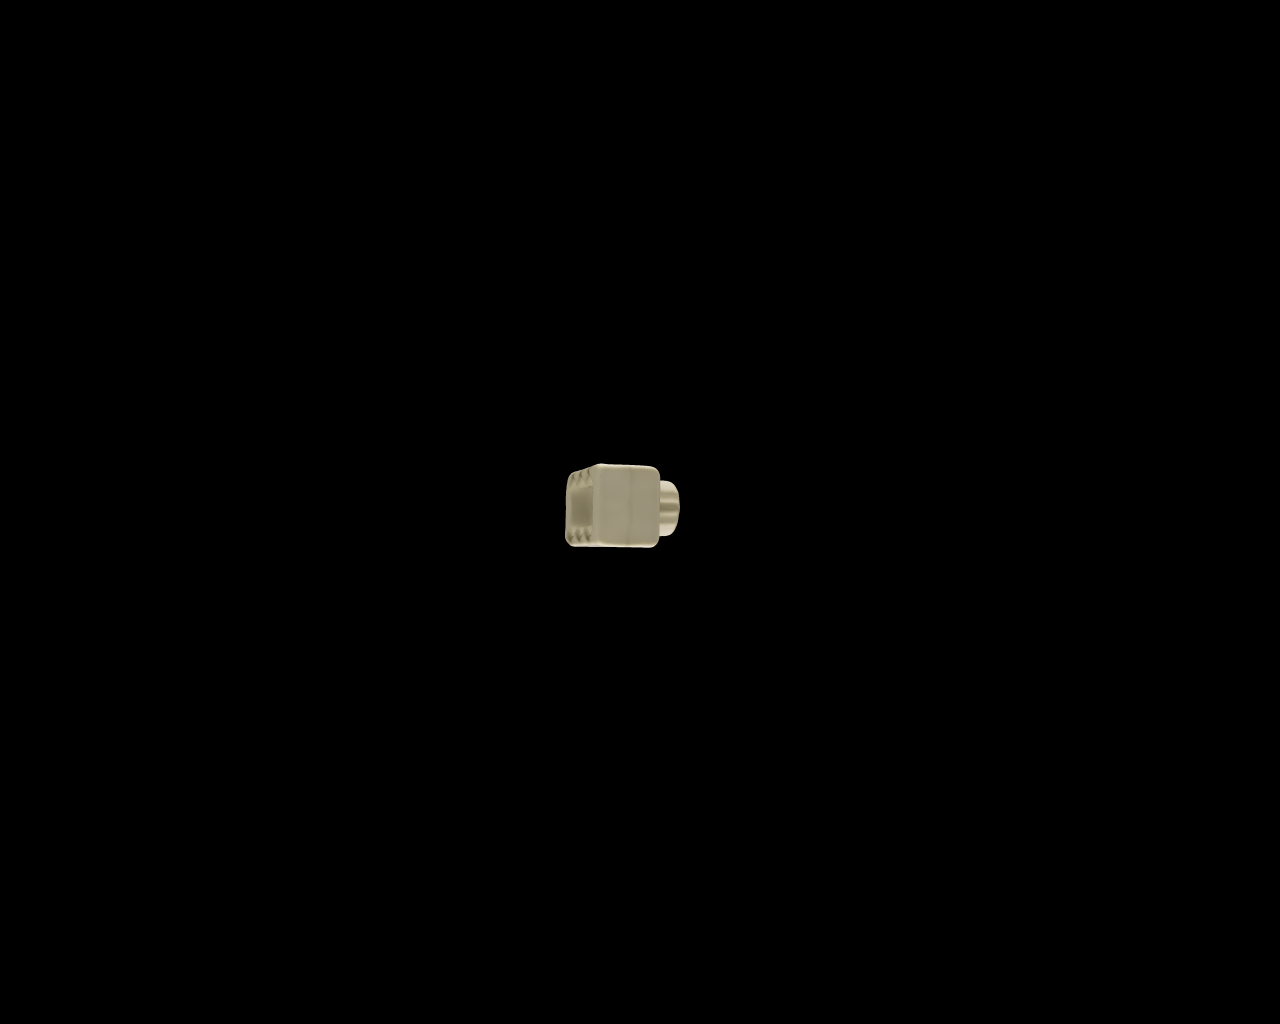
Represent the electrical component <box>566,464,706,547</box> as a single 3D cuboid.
[{"bbox_3d":[0.001,-0.003,0.650,0.077,0.047,0.065,1,-2,-19],"label":"electrical component"}]
